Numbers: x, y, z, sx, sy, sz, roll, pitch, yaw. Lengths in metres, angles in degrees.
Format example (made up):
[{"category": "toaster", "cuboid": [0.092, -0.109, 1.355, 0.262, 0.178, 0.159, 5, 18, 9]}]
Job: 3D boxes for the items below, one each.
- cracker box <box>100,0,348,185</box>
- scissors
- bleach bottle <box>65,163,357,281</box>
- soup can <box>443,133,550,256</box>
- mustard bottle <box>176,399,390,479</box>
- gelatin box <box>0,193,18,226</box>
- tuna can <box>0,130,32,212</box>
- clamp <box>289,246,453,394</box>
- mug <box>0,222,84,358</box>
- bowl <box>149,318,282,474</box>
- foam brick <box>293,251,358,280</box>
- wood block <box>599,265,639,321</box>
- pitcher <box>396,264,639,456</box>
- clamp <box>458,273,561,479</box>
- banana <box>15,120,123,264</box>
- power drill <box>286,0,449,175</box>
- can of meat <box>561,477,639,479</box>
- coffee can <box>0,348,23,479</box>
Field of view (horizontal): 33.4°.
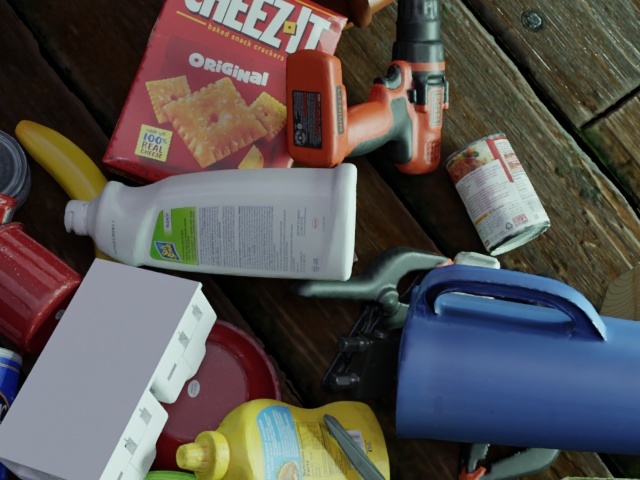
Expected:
[{"category": "cracker box", "cuboid": [-0.089, -0.137, 0.990, 0.164, 0.072, 0.213, 22, 85, -12]}, {"category": "scissors", "cuboid": [0.083, 0.222, 0.904, 0.096, 0.016, 0.202, -23, 91, -15]}, {"category": "bleach bottle", "cuboid": [-0.096, -0.021, 0.926, 0.251, 0.068, 0.102, 3, 114, 5]}, {"category": "soup can", "cuboid": [0.173, -0.044, 1.043, 0.068, 0.068, 0.102, -21, 77, -16]}, {"category": "mustard bottle", "cuboid": [-0.033, 0.182, 0.897, 0.191, 0.058, 0.096, 8, 61, -35]}, {"category": "gelatin box", "cuboid": [-0.317, -0.009, 0.944, 0.073, 0.030, 0.089, 24, 109, -1]}, {"category": "tuna can", "cuboid": [-0.311, -0.061, 0.985, 0.086, 0.034, 0.086, 3, 71, -9]}, {"category": "clamp", "cuboid": [0.047, 0.050, 0.983, 0.171, 0.120, 0.039, -39, 37, -22]}, {"category": "mug", "cuboid": [-0.261, 0.054, 0.925, 0.081, 0.093, 0.117, 34, 110, 12]}, {"category": "bowl", "cuboid": [-0.111, 0.138, 0.941, 0.162, 0.055, 0.162, 3, 71, -8]}, {"category": "foam brick", "cuboid": [-0.007, 0.001, 1.006, 0.053, 0.051, 0.078, -19, 76, -18]}, {"category": "wood block", "cuboid": [0.368, 0.110, 0.992, 0.206, 0.090, 0.090, 31, 60, -7]}, {"category": "pitcher", "cuboid": [0.186, 0.108, 0.898, 0.243, 0.149, 0.145, 5, 81, 10]}, {"category": "clamp", "cuboid": [0.199, 0.143, 1.000, 0.209, 0.036, 0.164, -36, 84, -18]}, {"category": "banana", "cuboid": [-0.214, -0.026, 0.978, 0.069, 0.037, 0.198, -16, 79, -38]}, {"category": "power drill", "cuboid": [0.051, -0.144, 0.989, 0.187, 0.057, 0.184, -14, 107, -45]}, {"category": "can of meat", "cuboid": [0.240, 0.245, 0.948, 0.102, 0.084, 0.057, 3, 71, -9]}, {"category": "coffee can", "cuboid": [-0.304, 0.162, 0.875, 0.102, 0.103, 0.140, 4, 71, -8]}]
